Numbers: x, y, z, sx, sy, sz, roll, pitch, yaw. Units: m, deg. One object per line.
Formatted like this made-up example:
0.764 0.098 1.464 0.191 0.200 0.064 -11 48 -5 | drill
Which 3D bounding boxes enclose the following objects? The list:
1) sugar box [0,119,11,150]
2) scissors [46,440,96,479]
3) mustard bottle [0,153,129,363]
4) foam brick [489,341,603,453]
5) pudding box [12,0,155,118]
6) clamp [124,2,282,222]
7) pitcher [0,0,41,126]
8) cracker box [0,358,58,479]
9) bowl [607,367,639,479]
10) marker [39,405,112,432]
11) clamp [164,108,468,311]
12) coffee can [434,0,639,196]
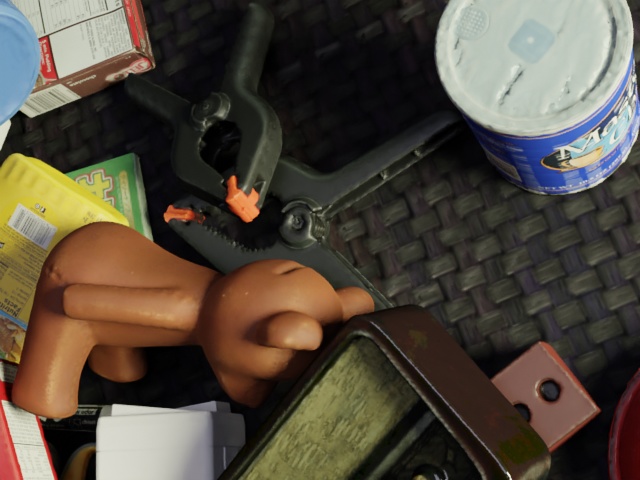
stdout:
-0.304 -0.026 0.791 0.093 0.048 0.176 11 70 22 | sugar box
-0.202 0.226 0.735 0.096 0.016 0.202 24 87 23 | scissors
-0.220 0.043 0.740 0.096 0.058 0.191 32 93 8 | mustard bottle
0.120 0.104 0.632 0.078 0.051 0.053 -41 70 7 | foam brick
-0.186 -0.154 0.795 0.113 0.039 0.090 -18 73 12 | pudding box
-0.062 -0.089 0.722 0.120 0.039 0.171 -38 52 10 | clamp
-0.315 -0.170 0.767 0.243 0.144 0.149 42 109 31 | pitcher
-0.239 0.201 0.665 0.164 0.072 0.214 -22 75 5 | cracker box
0.235 0.125 0.573 0.162 0.055 0.162 0 89 21 | bowl
-0.190 0.124 0.749 0.121 0.020 0.020 -1 79 18 | marker
-0.005 0.001 0.703 0.210 0.036 0.164 -3 79 20 | clamp
0.131 -0.091 0.620 0.103 0.140 0.103 -4 78 18 | coffee can
